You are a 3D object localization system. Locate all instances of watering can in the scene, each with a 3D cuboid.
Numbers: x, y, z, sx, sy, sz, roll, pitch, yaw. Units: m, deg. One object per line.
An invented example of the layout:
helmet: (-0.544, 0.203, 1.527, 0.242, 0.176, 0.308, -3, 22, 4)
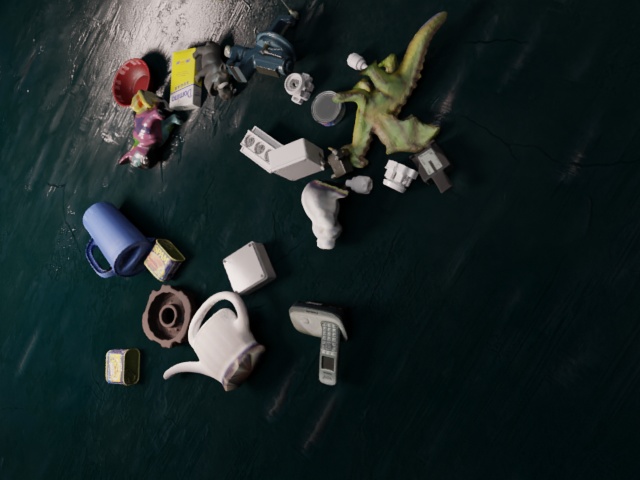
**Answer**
watering can: (-0.275, 0.301, 1.349, 0.227, 0.104, 0.343, 43, 109, 25)

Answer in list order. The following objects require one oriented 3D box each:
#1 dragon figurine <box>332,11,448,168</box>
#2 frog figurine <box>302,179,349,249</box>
dragon figurine: (0.189, -0.320, 1.221, 0.406, 0.123, 0.243, -36, 86, 20)
frog figurine: (0.004, -0.063, 1.253, 0.139, 0.122, 0.158, 40, 115, 59)
